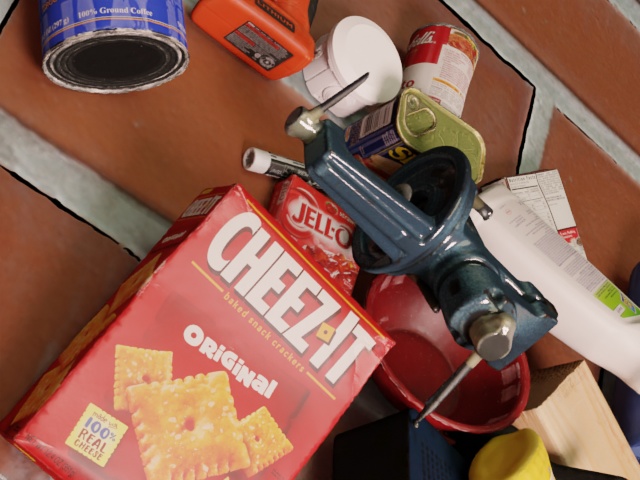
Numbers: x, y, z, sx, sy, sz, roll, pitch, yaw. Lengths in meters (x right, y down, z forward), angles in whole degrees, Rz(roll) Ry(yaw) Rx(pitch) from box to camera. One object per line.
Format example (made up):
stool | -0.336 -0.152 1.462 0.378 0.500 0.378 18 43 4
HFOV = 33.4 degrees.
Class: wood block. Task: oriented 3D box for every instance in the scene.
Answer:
wood block | 0.225 0.222 0.938 0.090 0.091 0.206 -33 97 -43

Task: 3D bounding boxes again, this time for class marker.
marker | -0.010 -0.054 0.888 0.120 0.020 0.020 14 65 -37

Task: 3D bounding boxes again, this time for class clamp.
clamp | 0.175 0.196 0.873 0.171 0.120 0.039 39 35 18

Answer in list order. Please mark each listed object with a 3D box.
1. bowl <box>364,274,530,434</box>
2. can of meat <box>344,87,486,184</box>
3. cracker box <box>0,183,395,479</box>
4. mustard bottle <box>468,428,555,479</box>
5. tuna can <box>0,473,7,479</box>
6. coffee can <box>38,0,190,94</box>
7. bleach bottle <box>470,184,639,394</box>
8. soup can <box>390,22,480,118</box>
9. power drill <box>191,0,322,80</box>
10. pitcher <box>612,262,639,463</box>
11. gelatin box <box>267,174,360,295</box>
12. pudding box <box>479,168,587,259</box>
bowl | 0.092 0.097 0.877 0.162 0.055 0.162 20 46 -22
can of meat | 0.078 -0.076 0.927 0.102 0.084 0.057 29 57 -29
cracker box | -0.075 0.094 0.700 0.164 0.072 0.213 46 70 -18
mustard bottle | 0.174 0.246 0.807 0.191 0.058 0.096 66 19 -7
tuna can | -0.216 0.171 0.616 0.086 0.034 0.086 16 64 -36
coffee can | -0.151 -0.189 0.760 0.102 0.103 0.140 4 72 -40
bleach bottle | 0.226 0.057 0.943 0.251 0.068 0.102 42 31 13
soup can | 0.104 -0.141 0.986 0.068 0.069 0.102 36 55 -25
power drill | -0.046 -0.244 0.901 0.184 0.057 0.187 33 55 -27
pitcher | 0.358 0.126 1.058 0.145 0.149 0.242 31 53 -22
gelatin box | -0.006 0.001 0.863 0.089 0.030 0.073 36 54 -26
pudding box | 0.212 -0.011 1.050 0.089 0.039 0.113 -11 79 -42
